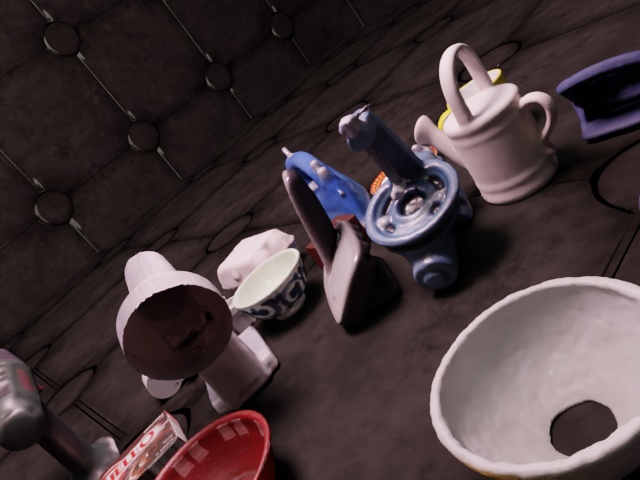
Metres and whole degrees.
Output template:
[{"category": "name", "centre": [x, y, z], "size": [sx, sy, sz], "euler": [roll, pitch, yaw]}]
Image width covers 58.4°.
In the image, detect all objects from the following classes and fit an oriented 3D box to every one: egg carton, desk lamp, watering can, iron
[{"category": "egg carton", "centre": [-0.107, 0.041, 0.980], "size": [0.150, 0.069, 0.107], "euler": [-17, 29, 44]}, {"category": "desk lamp", "centre": [-0.156, 0.112, 0.701], "size": [0.118, 0.214, 0.202], "euler": [-41, 21, -8]}, {"category": "watering can", "centre": [0.195, -0.144, 0.701], "size": [0.172, 0.194, 0.101], "euler": [-26, 23, 28]}, {"category": "iron", "centre": [0.004, -0.097, 0.990], "size": [0.119, 0.142, 0.257], "euler": [-40, 21, -7]}]

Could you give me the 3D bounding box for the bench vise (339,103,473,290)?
[{"category": "bench vise", "centre": [0.092, -0.071, 0.676], "size": [0.121, 0.220, 0.207], "euler": [-33, 21, 13]}]

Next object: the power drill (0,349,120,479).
[{"category": "power drill", "centre": [-0.377, 0.248, 0.781], "size": [0.076, 0.209, 0.229], "euler": [-45, 22, -19]}]

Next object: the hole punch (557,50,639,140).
[{"category": "hole punch", "centre": [0.350, -0.188, 0.687], "size": [0.108, 0.091, 0.101], "euler": [-18, 28, 42]}]

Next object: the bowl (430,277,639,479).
[{"category": "bowl", "centre": [0.164, 0.106, 0.387], "size": [0.167, 0.075, 0.167], "euler": [-32, 21, 14]}]

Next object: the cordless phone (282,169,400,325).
[{"category": "cordless phone", "centre": [0.007, 0.003, 0.709], "size": [0.094, 0.185, 0.147], "euler": [-37, 21, 2]}]
